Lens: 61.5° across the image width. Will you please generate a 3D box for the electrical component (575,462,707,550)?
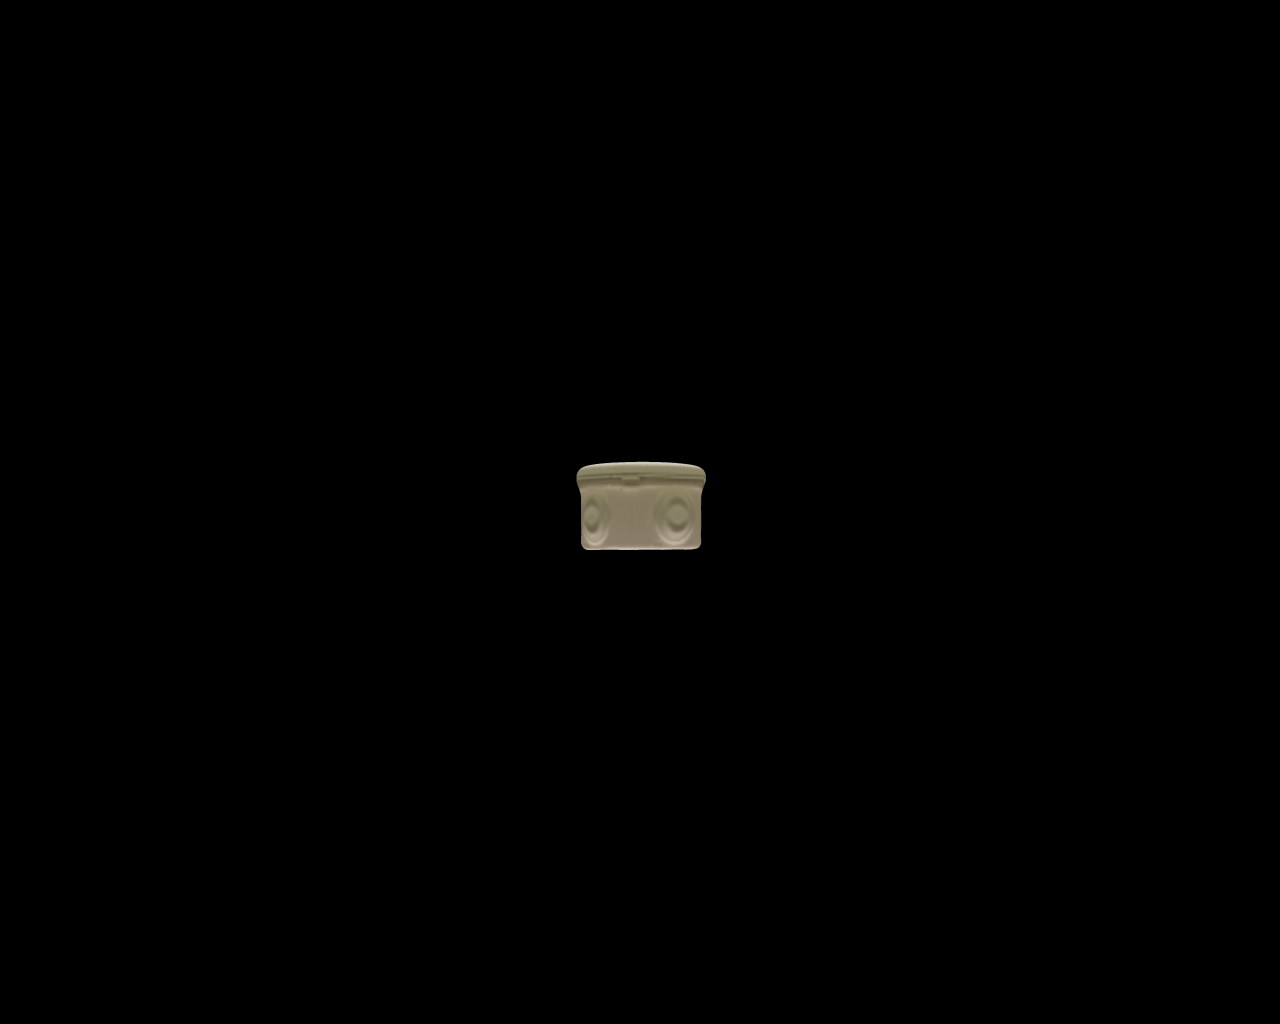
[{"bbox_3d":[0.001,-0.003,0.650,0.080,0.051,0.080,0,-2,0],"label":"electrical component"}]
